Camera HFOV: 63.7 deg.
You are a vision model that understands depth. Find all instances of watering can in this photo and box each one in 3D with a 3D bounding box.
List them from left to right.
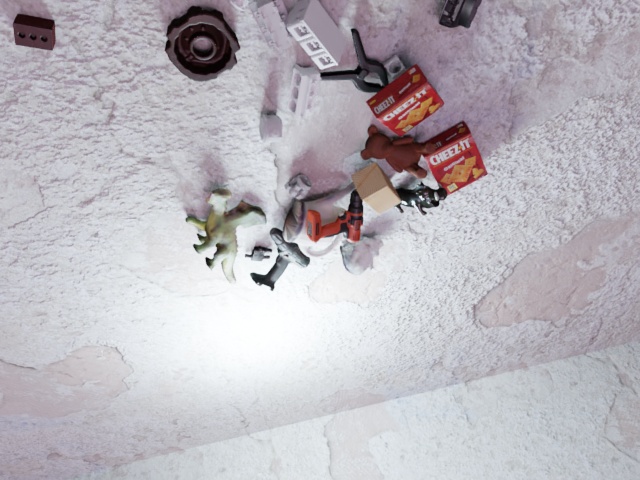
[{"bbox_3d":[0.005,-0.086,1.711,0.224,0.106,0.341,8,119,-27],"label":"watering can"}]

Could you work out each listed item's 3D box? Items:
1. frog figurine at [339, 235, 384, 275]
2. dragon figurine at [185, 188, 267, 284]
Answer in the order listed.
[{"bbox_3d":[0.163,0.056,1.887,0.158,0.125,0.135,-18,119,19],"label":"frog figurine"},{"bbox_3d":[-0.283,-0.021,1.689,0.243,0.125,0.402,-28,138,1],"label":"dragon figurine"}]
